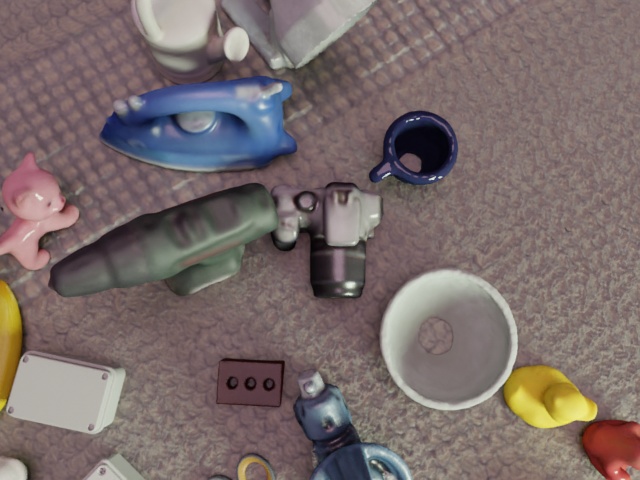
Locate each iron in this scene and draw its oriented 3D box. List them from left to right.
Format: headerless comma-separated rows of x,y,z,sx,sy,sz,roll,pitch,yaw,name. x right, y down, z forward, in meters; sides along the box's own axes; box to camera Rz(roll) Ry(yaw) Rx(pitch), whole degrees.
-0.159,-0.153,0.699,0.258,0.141,0.119,-6,82,-4,iron

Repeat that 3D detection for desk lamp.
-0.038,-0.289,0.689,0.118,0.213,0.203,-40,85,-7,desk lamp

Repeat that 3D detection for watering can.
-0.166,-0.271,0.689,0.173,0.194,0.101,10,81,-1,watering can

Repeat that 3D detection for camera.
0.006,0.003,0.706,0.143,0.101,0.137,1,82,-3,camera

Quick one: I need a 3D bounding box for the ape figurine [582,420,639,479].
0.369,0.256,0.693,0.076,0.092,0.078,39,82,3,ape figurine

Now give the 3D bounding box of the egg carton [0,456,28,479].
-0.394,0.324,0.654,0.107,0.069,0.150,2,82,-3,egg carton

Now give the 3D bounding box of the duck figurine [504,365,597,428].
0.284,0.195,0.701,0.104,0.086,0.077,18,81,0,duck figurine

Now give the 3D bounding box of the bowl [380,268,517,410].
0.151,0.121,0.710,0.167,0.074,0.167,0,82,-3,bowl

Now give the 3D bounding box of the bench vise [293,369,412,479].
0.019,0.250,0.611,0.121,0.219,0.207,-42,86,-8,bench vise

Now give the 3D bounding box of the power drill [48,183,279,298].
-0.155,0.012,0.642,0.229,0.208,0.075,-25,84,-6,power drill

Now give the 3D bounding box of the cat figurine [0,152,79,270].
-0.349,-0.034,0.684,0.067,0.117,0.128,29,81,2,cat figurine

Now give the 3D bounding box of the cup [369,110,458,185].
0.109,-0.099,0.729,0.118,0.095,0.091,-33,85,-7,cup
